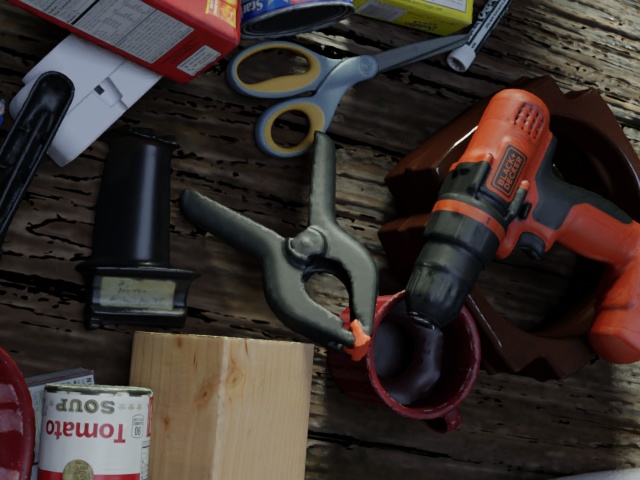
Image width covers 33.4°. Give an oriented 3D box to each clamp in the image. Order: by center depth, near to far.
[{"bbox_3d":[-0.206,0.002,0.637,0.036,0.210,0.164,27,32,-5],"label":"clamp"},{"bbox_3d":[-0.005,0.001,0.740,0.120,0.039,0.171,-36,72,-11],"label":"clamp"}]

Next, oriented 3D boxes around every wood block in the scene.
[{"bbox_3d":[-0.071,0.167,0.696,0.090,0.090,0.206,11,81,-50],"label":"wood block"}]

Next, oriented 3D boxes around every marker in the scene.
[{"bbox_3d":[0.142,-0.187,0.870,0.020,0.020,0.121,41,72,-17],"label":"marker"}]

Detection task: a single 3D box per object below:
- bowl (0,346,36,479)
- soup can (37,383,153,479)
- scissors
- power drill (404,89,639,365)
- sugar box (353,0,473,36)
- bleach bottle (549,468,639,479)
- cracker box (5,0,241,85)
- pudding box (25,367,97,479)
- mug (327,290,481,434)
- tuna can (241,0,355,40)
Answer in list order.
[{"bbox_3d":[-0.233,0.126,0.590,0.161,0.055,0.162,-27,121,-58],"label":"bowl"},{"bbox_3d":[-0.138,0.140,0.651,0.068,0.069,0.102,6,83,-24],"label":"soup can"},{"bbox_3d":[0.027,-0.111,0.810,0.201,0.016,0.096,-3,91,-21],"label":"scissors"},{"bbox_3d":[0.161,0.012,0.751,0.187,0.057,0.184,33,74,-19],"label":"power drill"},{"bbox_3d":[0.076,-0.257,0.832,0.093,0.048,0.176,10,79,-24],"label":"sugar box"},{"bbox_3d":[0.229,0.239,0.859,0.250,0.068,0.102,-1,88,-27],"label":"bleach bottle"},{"bbox_3d":[-0.149,-0.213,0.660,0.213,0.072,0.164,22,54,-35],"label":"cracker box"},{"bbox_3d":[-0.194,0.136,0.684,0.113,0.039,0.090,-9,90,-28],"label":"pudding box"},{"bbox_3d":[0.063,0.091,0.781,0.093,0.082,0.117,-38,102,-22],"label":"mug"},{"bbox_3d":[-0.020,-0.170,0.759,0.086,0.086,0.034,-12,90,-25],"label":"tuna can"}]
